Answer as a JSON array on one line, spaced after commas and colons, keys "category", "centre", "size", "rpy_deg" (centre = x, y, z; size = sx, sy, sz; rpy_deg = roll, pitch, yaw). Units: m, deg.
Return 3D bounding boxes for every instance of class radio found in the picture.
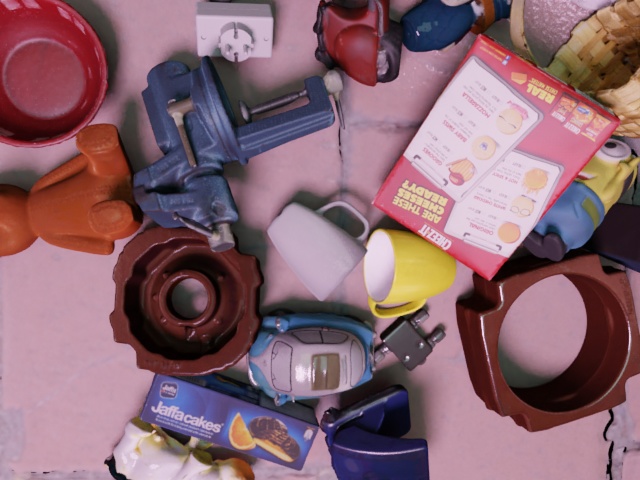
[{"category": "radio", "centre": [0.469, 0.027, 0.672], "size": [0.229, 0.131, 0.073], "rpy_deg": [20, 94, -9]}]

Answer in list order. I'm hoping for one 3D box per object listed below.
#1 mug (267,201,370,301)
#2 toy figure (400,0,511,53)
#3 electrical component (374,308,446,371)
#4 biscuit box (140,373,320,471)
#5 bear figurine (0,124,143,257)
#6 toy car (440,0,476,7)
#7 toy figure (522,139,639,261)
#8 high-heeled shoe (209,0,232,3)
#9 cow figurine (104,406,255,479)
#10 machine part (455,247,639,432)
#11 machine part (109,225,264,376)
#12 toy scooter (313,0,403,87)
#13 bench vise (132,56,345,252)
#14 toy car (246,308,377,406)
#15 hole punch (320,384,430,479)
[{"category": "mug", "centre": [-0.001, -0.002, 0.630], "size": [0.107, 0.081, 0.109], "rpy_deg": [40, 92, 0]}, {"category": "toy figure", "centre": [0.171, -0.271, 0.640], "size": [0.154, 0.064, 0.058], "rpy_deg": [-23, 60, -10]}, {"category": "electrical component", "centre": [0.112, 0.134, 0.686], "size": [0.094, 0.021, 0.063], "rpy_deg": [-41, 100, -3]}, {"category": "biscuit box", "centre": [-0.105, 0.207, 0.642], "size": [0.203, 0.059, 0.062], "rpy_deg": [22, 92, -9]}, {"category": "bear figurine", "centre": [-0.294, -0.038, 0.563], "size": [0.196, 0.132, 0.120], "rpy_deg": [-8, 80, -12]}, {"category": "toy car", "centre": [0.201, -0.333, 0.590], "size": [0.202, 0.056, 0.073], "rpy_deg": [-39, 93, -7]}, {"category": "toy figure", "centre": [0.315, -0.050, 0.658], "size": [0.082, 0.089, 0.180], "rpy_deg": [32, 72, 28]}, {"category": "high-heeled shoe", "centre": [-0.083, -0.392, 0.604], "size": [0.145, 0.086, 0.248], "rpy_deg": [-22, 120, -37]}, {"category": "cow figurine", "centre": [-0.166, 0.275, 0.636], "size": [0.167, 0.068, 0.098], "rpy_deg": [31, 96, -6]}, {"category": "machine part", "centre": [0.285, 0.120, 0.678], "size": [0.201, 0.087, 0.201], "rpy_deg": [-16, 96, -7]}, {"category": "machine part", "centre": [-0.146, 0.066, 0.606], "size": [0.179, 0.056, 0.179], "rpy_deg": [0, 84, 2]}, {"category": "toy scooter", "centre": [0.027, -0.252, 0.587], "size": [0.135, 0.183, 0.075], "rpy_deg": [4, 50, 7]}, {"category": "bench vise", "centre": [-0.082, -0.109, 0.568], "size": [0.241, 0.128, 0.224], "rpy_deg": [-20, 63, -1]}, {"category": "toy car", "centre": [-0.007, 0.142, 0.631], "size": [0.162, 0.103, 0.109], "rpy_deg": [2, 96, -6]}, {"category": "hole punch", "centre": [0.069, 0.250, 0.635], "size": [0.116, 0.092, 0.142], "rpy_deg": [-20, 134, -8]}]
